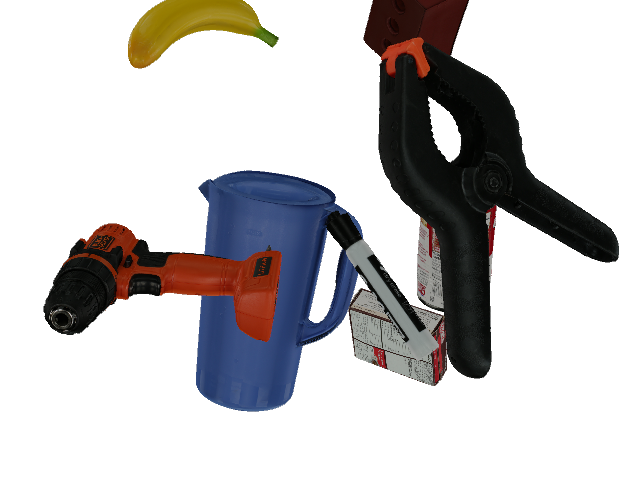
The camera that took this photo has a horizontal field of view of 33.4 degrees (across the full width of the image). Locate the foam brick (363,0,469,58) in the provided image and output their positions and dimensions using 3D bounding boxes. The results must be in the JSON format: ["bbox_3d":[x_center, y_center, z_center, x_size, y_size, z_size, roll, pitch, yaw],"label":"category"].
[{"bbox_3d":[0.073,-0.171,0.807,0.051,0.053,0.078,-31,-24,-26],"label":"foam brick"}]

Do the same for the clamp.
[{"bbox_3d":[0.075,-0.018,0.543,0.120,0.171,0.039,-47,16,-26],"label":"clamp"}]

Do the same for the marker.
[{"bbox_3d":[0.042,0.030,0.752,0.020,0.121,0.020,-33,-10,-7],"label":"marker"}]

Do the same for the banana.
[{"bbox_3d":[-0.120,-0.205,1.014,0.070,0.037,0.197,45,39,19],"label":"banana"}]

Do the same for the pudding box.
[{"bbox_3d":[0.090,0.112,1.244,0.114,0.090,0.039,16,46,26],"label":"pudding box"}]

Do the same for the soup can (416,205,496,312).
[{"bbox_3d":[0.122,0.006,0.960,0.068,0.102,0.068,0,24,0],"label":"soup can"}]

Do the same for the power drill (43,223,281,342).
[{"bbox_3d":[-0.131,0.040,0.920,0.187,0.057,0.184,9,22,0],"label":"power drill"}]

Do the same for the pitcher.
[{"bbox_3d":[-0.056,0.055,1.131,0.144,0.243,0.149,1,18,-25],"label":"pitcher"}]
